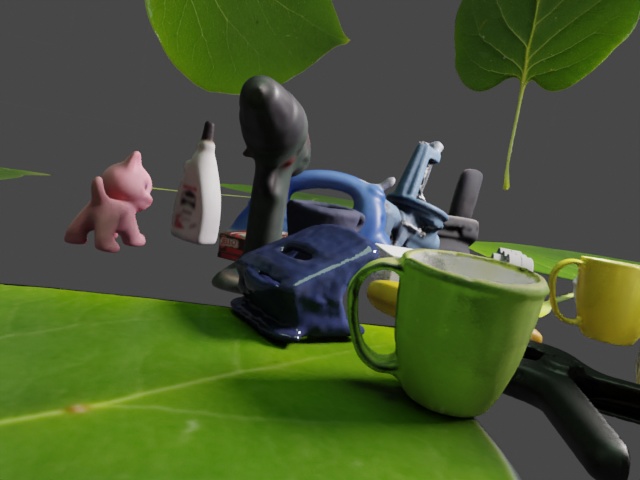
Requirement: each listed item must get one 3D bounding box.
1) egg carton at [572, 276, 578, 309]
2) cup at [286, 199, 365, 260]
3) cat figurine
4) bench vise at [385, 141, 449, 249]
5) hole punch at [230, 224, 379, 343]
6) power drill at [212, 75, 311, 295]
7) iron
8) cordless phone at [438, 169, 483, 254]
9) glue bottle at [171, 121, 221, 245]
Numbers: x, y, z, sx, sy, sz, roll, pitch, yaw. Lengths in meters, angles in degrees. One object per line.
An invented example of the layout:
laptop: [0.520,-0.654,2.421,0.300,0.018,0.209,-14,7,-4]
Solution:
egg carton: [0.434,0.075,0.848,0.107,0.069,0.151,14,9,27]
cup: [0.007,0.003,0.716,0.118,0.095,0.091,3,10,-43]
cat figurine: [-0.247,-0.053,0.699,0.067,0.118,0.128,11,8,6]
bench vise: [0.165,-0.075,1.028,0.121,0.220,0.208,14,9,28]
hole punch: [-0.015,0.031,0.492,0.101,0.091,0.108,5,9,-35]
power drill: [-0.055,-0.051,0.599,0.075,0.208,0.230,11,8,3]
iron: [-0.011,-0.046,0.877,0.258,0.141,0.119,11,8,4]
cordless phone: [0.261,-0.060,1.175,0.148,0.185,0.093,6,9,-30]
glue bottle: [-0.171,-0.083,0.819,0.077,0.173,0.037,16,9,36]
